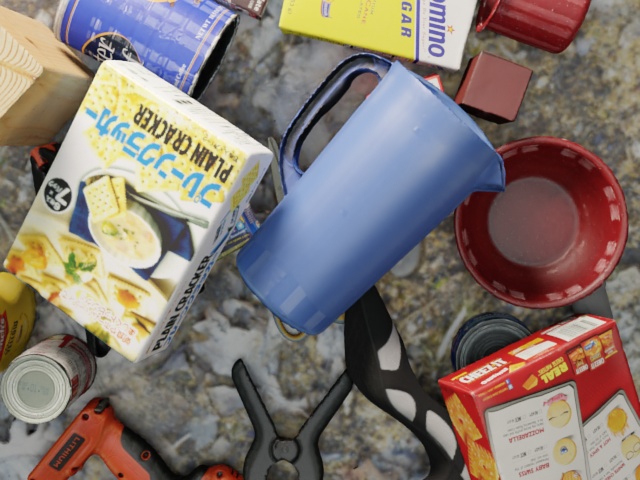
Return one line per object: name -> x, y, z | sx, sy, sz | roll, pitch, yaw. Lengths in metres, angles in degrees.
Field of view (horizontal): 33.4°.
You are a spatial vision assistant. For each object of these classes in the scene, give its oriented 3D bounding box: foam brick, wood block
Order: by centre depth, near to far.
wood block -> -0.276, -0.144, 0.946 | 0.091, 0.206, 0.090 | 45, 95, -2
foam brick -> 0.160, -0.141, 0.997 | 0.053, 0.078, 0.051 | 20, 94, -1

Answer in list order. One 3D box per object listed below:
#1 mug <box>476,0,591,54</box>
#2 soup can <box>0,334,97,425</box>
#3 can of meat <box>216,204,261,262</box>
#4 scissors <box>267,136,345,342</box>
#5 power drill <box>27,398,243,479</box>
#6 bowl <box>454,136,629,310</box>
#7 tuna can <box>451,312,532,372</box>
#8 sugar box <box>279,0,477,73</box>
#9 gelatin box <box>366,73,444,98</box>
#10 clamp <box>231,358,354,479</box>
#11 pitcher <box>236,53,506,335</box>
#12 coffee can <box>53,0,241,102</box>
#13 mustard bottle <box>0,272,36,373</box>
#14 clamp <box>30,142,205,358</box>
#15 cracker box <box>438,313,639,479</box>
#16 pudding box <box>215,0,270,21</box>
mug -> 0.202, -0.232, 0.989 | 0.081, 0.093, 0.117 | 19, 60, -5
soup can -> -0.259, 0.132, 1.024 | 0.068, 0.102, 0.068 | 0, 95, 1
can of meat -> -0.115, -0.020, 1.028 | 0.102, 0.057, 0.084 | -28, 96, 5
scissors -> -0.007, 0.001, 1.047 | 0.096, 0.016, 0.202 | 2, 96, 0
power drill -> -0.192, 0.262, 1.058 | 0.187, 0.057, 0.184 | 38, 92, -5
bowl -> 0.206, -0.017, 1.016 | 0.162, 0.055, 0.162 | 0, 93, 4
tuna can -> 0.172, 0.115, 1.043 | 0.086, 0.034, 0.086 | 0, 95, 2
sugar box -> 0.056, -0.223, 1.009 | 0.176, 0.048, 0.093 | 13, 96, 2
gelatin box -> 0.091, -0.108, 1.027 | 0.073, 0.030, 0.089 | -18, 95, 4
clamp -> -0.024, 0.199, 1.048 | 0.120, 0.039, 0.171 | -4, 86, 6
pitcher -> 0.032, -0.040, 0.965 | 0.243, 0.149, 0.144 | -46, 122, 10
coffee can -> -0.159, -0.197, 0.989 | 0.140, 0.103, 0.103 | 29, 95, -1
mustard bottle -> -0.316, 0.088, 0.976 | 0.058, 0.191, 0.096 | 18, 95, 0
clamp -> -0.204, -0.004, 1.015 | 0.165, 0.036, 0.210 | -24, 92, 33
cracker box -> 0.221, 0.197, 0.996 | 0.164, 0.072, 0.213 | -24, 103, -19
pudding box -> -0.074, -0.278, 1.011 | 0.090, 0.039, 0.113 | 24, 96, -1
